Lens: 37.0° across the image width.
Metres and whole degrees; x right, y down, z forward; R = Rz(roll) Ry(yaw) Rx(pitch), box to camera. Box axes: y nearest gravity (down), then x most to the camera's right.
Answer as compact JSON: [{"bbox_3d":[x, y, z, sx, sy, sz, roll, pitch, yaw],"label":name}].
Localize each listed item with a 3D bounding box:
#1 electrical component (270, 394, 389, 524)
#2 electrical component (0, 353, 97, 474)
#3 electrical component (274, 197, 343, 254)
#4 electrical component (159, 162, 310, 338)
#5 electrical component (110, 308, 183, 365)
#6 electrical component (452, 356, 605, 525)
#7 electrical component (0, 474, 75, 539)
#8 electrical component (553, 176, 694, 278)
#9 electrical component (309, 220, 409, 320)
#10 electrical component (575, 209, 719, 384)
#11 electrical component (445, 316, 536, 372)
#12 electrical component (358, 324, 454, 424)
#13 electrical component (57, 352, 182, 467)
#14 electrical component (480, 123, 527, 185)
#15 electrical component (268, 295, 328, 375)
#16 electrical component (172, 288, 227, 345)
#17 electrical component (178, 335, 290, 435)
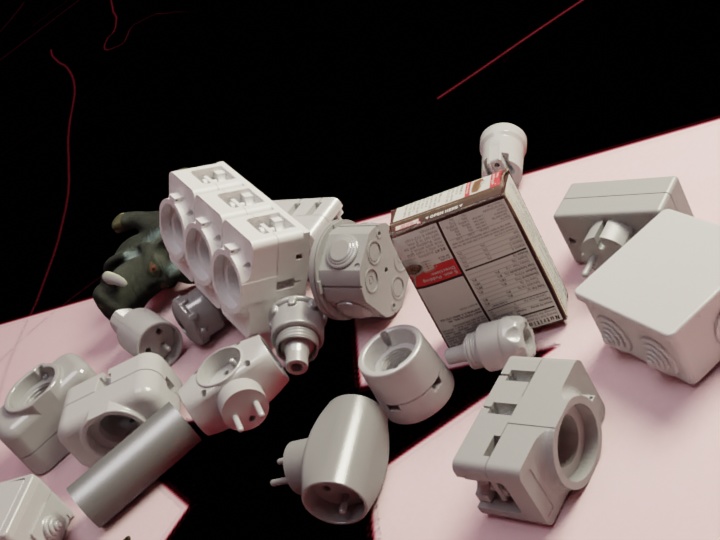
[{"bbox_3d":[-0.025,0.129,0.721,0.079,0.043,0.077,-16,34,26],"label":"electrical component"},{"bbox_3d":[-0.269,0.121,0.938,0.095,0.059,0.054,-43,32,-16],"label":"electrical component"},{"bbox_3d":[-0.055,-0.027,0.962,0.089,0.050,0.055,0,44,43],"label":"electrical component"},{"bbox_3d":[-0.110,-0.020,0.917,0.062,0.089,0.150,-15,35,-32],"label":"electrical component"},{"bbox_3d":[-0.198,0.058,0.979,0.043,0.043,0.081,-43,32,-17],"label":"electrical component"},{"bbox_3d":[0.105,0.099,0.638,0.056,0.050,0.089,0,43,42],"label":"electrical component"},{"bbox_3d":[-0.273,0.200,0.830,0.096,0.061,0.061,-18,34,23],"label":"electrical component"},{"bbox_3d":[0.177,-0.021,0.746,0.083,0.047,0.075,-1,43,42],"label":"electrical component"},{"bbox_3d":[0.000,0.000,0.847,0.051,0.080,0.080,0,44,35],"label":"electrical component"},{"bbox_3d":[0.200,0.016,0.671,0.100,0.048,0.100,-40,31,-12],"label":"electrical component"},{"bbox_3d":[0.087,0.053,0.736,0.061,0.035,0.035,-17,34,30],"label":"electrical component"},{"bbox_3d":[0.031,0.071,0.748,0.055,0.047,0.055,-23,32,16],"label":"electrical component"},{"bbox_3d":[-0.197,0.118,0.882,0.095,0.053,0.059,-26,31,11],"label":"electrical component"},{"bbox_3d":[0.121,-0.095,0.911,0.040,0.040,0.046,-17,41,25],"label":"electrical component"},{"bbox_3d":[-0.049,0.054,0.850,0.048,0.048,0.062,-22,39,17],"label":"electrical component"},{"bbox_3d":[-0.133,0.033,0.956,0.062,0.048,0.048,-33,30,-16],"label":"electrical component"},{"bbox_3d":[-0.093,0.097,0.827,0.077,0.044,0.079,-34,31,-3],"label":"electrical component"}]
